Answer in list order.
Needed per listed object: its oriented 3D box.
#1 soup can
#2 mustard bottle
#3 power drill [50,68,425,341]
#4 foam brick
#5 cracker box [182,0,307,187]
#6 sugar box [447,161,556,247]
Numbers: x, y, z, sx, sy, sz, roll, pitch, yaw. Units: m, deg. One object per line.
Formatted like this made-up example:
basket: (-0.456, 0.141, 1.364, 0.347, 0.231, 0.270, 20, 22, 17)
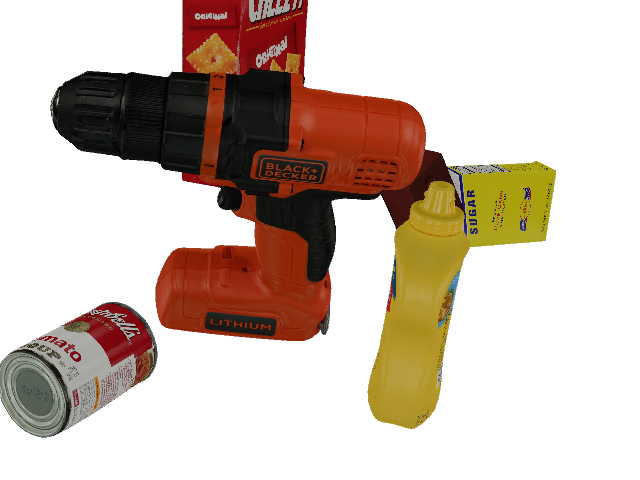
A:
soup can: (-0.178, 0.094, 0.785, 0.069, 0.068, 0.102, 0, 16, 30)
mustard bottle: (0.079, 0.044, 0.834, 0.058, 0.192, 0.096, 13, 26, 10)
power drill: (-0.050, -0.016, 0.582, 0.184, 0.057, 0.188, 7, -35, -6)
foam brick: (0.097, -0.045, 1.040, 0.053, 0.078, 0.051, -44, 37, -23)
cracker box: (-0.071, -0.175, 1.059, 0.072, 0.214, 0.164, 11, 22, 19)
sugar box: (0.189, -0.041, 1.256, 0.176, 0.093, 0.048, -6, 21, -26)
